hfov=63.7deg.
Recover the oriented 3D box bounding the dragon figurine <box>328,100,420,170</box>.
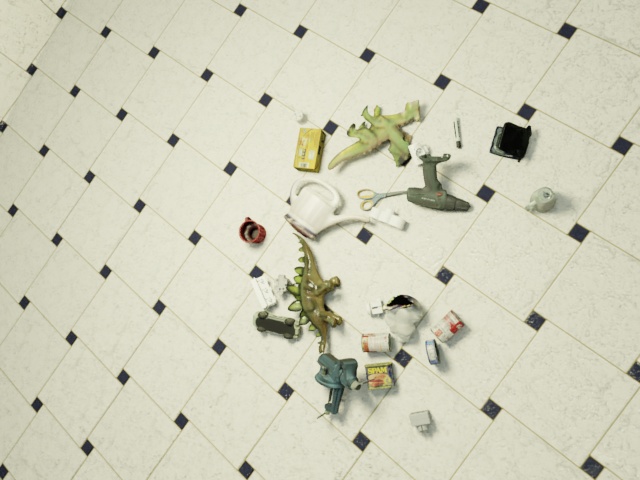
[{"bbox_3d":[0.236,-0.378,1.978,0.244,0.122,0.409,36,94,12],"label":"dragon figurine"}]

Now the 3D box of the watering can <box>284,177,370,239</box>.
[{"bbox_3d":[0.006,-0.100,1.993,0.351,0.103,0.224,37,94,21],"label":"watering can"}]

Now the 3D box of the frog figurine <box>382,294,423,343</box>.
[{"bbox_3d":[0.302,0.281,1.845,0.137,0.125,0.157,-17,112,7],"label":"frog figurine"}]
